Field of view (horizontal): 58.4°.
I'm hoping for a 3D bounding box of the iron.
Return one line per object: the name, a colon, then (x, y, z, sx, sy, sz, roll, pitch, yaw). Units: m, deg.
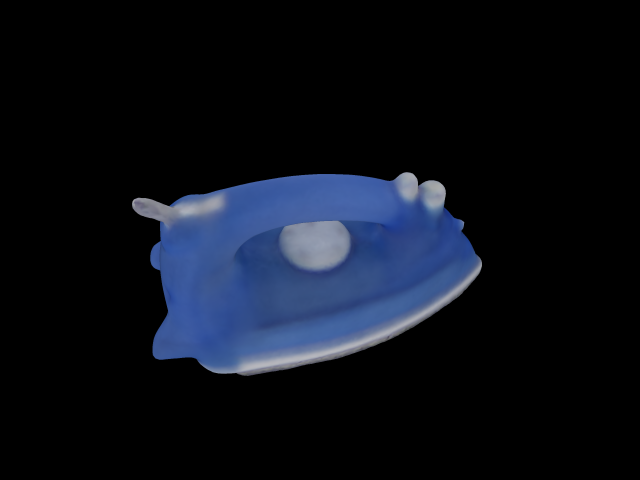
iron: (0.004, 0.001, 0.400, 0.258, 0.141, 0.118, -10, 53, -7)
